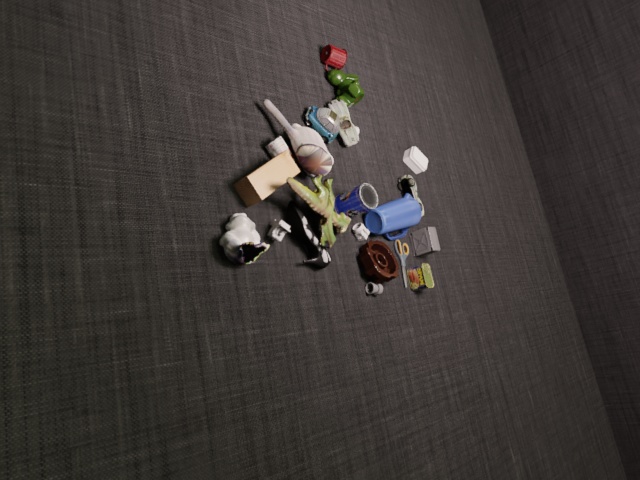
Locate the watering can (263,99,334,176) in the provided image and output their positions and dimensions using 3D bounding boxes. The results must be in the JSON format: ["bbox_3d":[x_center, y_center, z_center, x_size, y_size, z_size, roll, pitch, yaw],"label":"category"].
[{"bbox_3d":[-0.067,-0.355,1.845,0.343,0.103,0.229,33,24,-34],"label":"watering can"}]

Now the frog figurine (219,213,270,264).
[{"bbox_3d":[-0.245,-0.007,1.565,0.138,0.120,0.162,-11,45,-38],"label":"frog figurine"}]

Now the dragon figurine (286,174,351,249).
[{"bbox_3d":[0.005,-0.089,1.768,0.411,0.121,0.244,-4,74,-64],"label":"dragon figurine"}]
